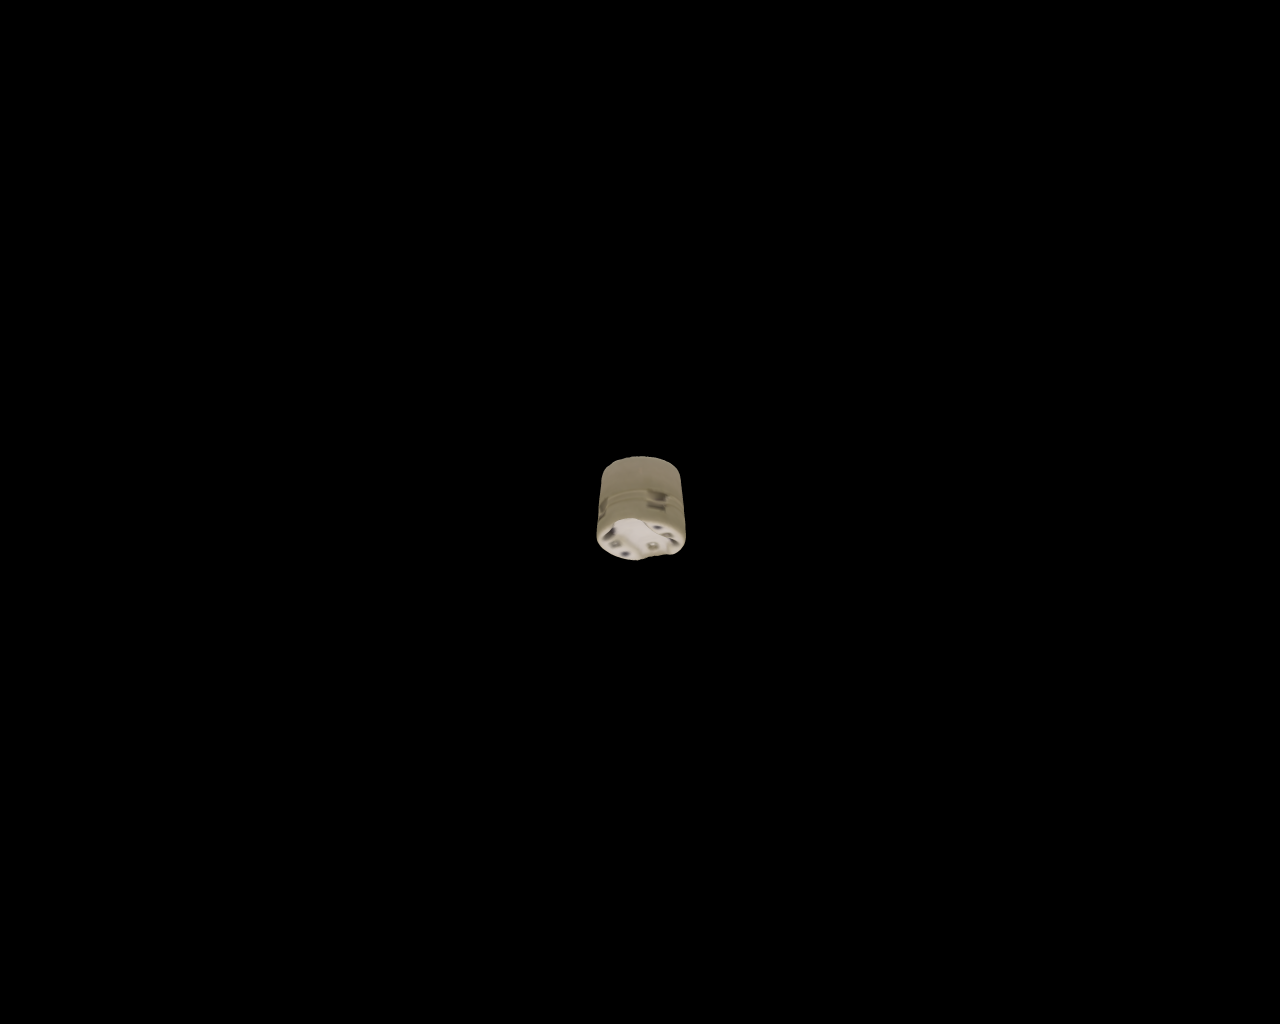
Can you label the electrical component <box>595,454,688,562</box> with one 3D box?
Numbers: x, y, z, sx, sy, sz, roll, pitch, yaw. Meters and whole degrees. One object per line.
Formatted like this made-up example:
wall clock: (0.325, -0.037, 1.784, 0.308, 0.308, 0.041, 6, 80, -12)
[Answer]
electrical component: (0.001, -0.003, 0.650, 0.055, 0.047, 0.055, 0, -29, 0)
